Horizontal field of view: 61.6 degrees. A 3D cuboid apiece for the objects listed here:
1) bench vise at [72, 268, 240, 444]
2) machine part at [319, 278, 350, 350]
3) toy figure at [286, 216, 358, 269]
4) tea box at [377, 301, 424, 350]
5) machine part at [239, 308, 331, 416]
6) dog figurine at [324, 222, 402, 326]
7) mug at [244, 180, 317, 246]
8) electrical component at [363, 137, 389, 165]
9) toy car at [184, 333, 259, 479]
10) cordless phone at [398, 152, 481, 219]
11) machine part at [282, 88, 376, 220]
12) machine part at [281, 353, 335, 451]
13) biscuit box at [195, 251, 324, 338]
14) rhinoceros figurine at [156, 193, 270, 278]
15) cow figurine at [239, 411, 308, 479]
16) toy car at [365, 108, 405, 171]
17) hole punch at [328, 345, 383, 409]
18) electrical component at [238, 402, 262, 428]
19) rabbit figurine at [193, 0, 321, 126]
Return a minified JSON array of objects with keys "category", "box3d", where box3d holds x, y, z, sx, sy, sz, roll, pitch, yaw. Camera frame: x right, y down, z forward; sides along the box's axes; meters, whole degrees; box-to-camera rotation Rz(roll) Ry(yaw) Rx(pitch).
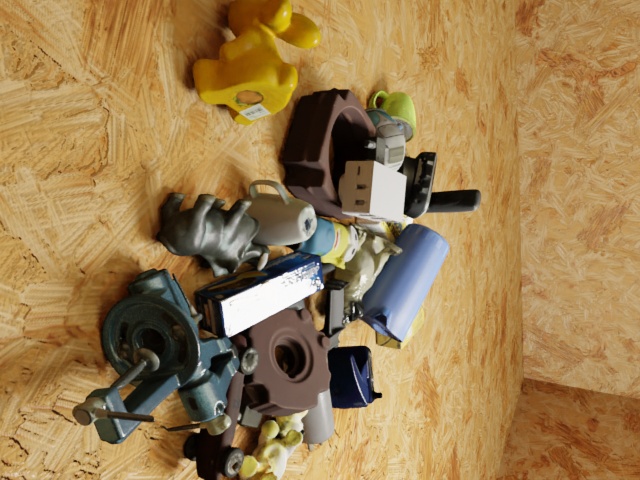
[{"category":"bench vise","box3d":[-0.183,0.154,0.606,0.240,0.129,0.223,-48,128,-71]},{"category":"machine part","box3d":[0.023,0.142,0.998,0.084,0.039,0.138,-6,104,-57]},{"category":"toy figure","box3d":[-0.001,-0.007,0.961,0.180,0.089,0.082,9,114,-51]},{"category":"tea box","box3d":[0.204,0.194,1.354,0.169,0.068,0.098,-27,117,-57]},{"category":"machine part","box3d":[-0.058,0.185,0.836,0.179,0.056,0.179,24,52,-35]},{"category":"dog figurine","box3d":[0.071,0.073,1.107,0.190,0.121,0.172,-62,170,9]},{"category":"mug","box3d":[-0.062,-0.041,0.822,0.081,0.107,0.109,-43,132,-52]},{"category":"electrical component","box3d":[0.106,-0.160,1.011,0.094,0.021,0.063,-7,100,-61]},{"category":"toy car","box3d":[-0.134,0.230,0.749,0.053,0.089,0.202,16,79,-55]},{"category":"cordless phone","box3d":[0.261,-0.122,1.161,0.088,0.184,0.146,35,64,-48]},{"category":"machine part","box3d":[0.022,-0.153,0.975,0.201,0.087,0.201,41,59,-56]},{"category":"machine part","box3d":[-0.019,0.276,0.968,0.079,0.079,0.243,-35,123,-53]},{"category":"biscuit box","box3d":[-0.083,0.075,0.802,0.202,0.059,0.062,-23,115,-42]},{"category":"rhinoceros figurine","box3d":[-0.135,-0.004,0.734,0.190,0.073,0.112,19,77,-59]},{"category":"cow figurine","box3d":[-0.071,0.340,0.890,0.167,0.068,0.098,-54,166,-38]},{"category":"toy car","box3d":[0.123,-0.187,1.105,0.109,0.103,0.161,-15,111,-31]},{"category":"hole punch","box3d":[0.037,0.262,1.019,0.092,0.142,0.115,10,72,-61]},{"category":"electrical component","box3d":[-0.104,0.256,0.850,0.102,0.045,0.078,50,50,-50]},{"category":"rabbit figurine","box3d":[-0.089,-0.267,0.729,0.121,0.162,0.173,22,57,-47]}]
